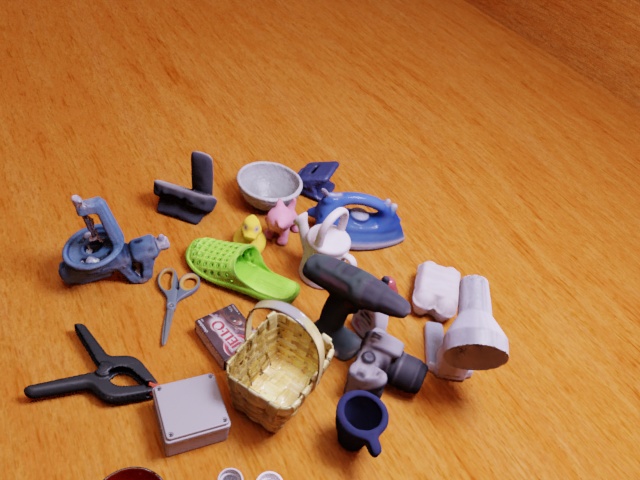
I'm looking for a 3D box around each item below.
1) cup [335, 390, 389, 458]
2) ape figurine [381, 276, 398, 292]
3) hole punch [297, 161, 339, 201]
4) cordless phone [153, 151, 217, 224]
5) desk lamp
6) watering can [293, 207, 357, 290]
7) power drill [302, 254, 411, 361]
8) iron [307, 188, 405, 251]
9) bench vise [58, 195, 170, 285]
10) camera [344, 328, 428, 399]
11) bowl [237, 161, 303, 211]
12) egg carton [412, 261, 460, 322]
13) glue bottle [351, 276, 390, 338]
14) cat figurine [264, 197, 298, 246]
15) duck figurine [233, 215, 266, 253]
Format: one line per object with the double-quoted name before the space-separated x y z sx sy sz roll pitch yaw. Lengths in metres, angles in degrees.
"cup" 0.070 0.333 0.986 0.092 0.095 0.117 -6 45 -22
"ape figurine" 0.143 0.115 1.256 0.078 0.092 0.076 -21 52 -34
"hole punch" -0.010 -0.169 1.532 0.101 0.091 0.109 22 41 8
"cordless phone" -0.313 -0.143 1.340 0.147 0.185 0.094 15 41 0
"desk lamp" 0.281 0.186 1.124 0.118 0.213 0.203 11 41 -4
"watering can" 0.010 0.005 1.262 0.172 0.194 0.101 21 41 8
"power drill" 0.058 0.135 1.119 0.229 0.208 0.076 34 44 21
"iron" 0.103 -0.061 1.404 0.258 0.141 0.118 4 42 -12
"bench vise" -0.413 -0.011 1.136 0.208 0.220 0.121 -20 51 -33
"camera" 0.133 0.247 1.098 0.136 0.101 0.143 23 41 10
"bowl" -0.132 -0.125 1.459 0.167 0.075 0.167 8 41 -7
"egg carton" 0.266 0.115 1.309 0.107 0.069 0.150 17 41 3
"glue bottle" 0.112 0.134 1.163 0.037 0.173 0.078 -23 53 -35
"cat figurine" -0.088 -0.053 1.358 0.067 0.118 0.128 25 42 12
"duck figurine" -0.160 -0.020 1.324 0.077 0.086 0.104 9 41 -7
